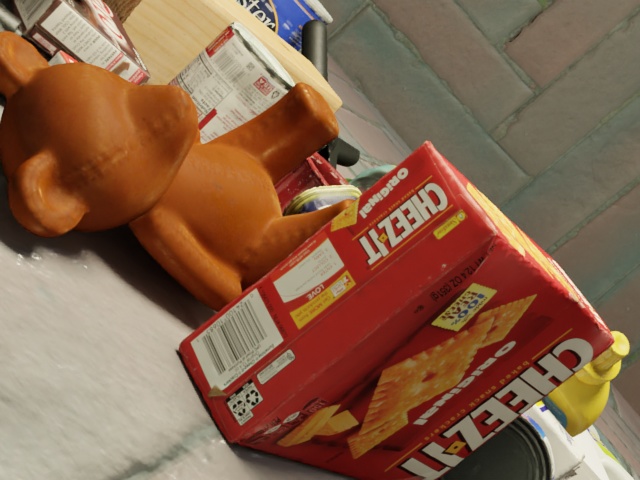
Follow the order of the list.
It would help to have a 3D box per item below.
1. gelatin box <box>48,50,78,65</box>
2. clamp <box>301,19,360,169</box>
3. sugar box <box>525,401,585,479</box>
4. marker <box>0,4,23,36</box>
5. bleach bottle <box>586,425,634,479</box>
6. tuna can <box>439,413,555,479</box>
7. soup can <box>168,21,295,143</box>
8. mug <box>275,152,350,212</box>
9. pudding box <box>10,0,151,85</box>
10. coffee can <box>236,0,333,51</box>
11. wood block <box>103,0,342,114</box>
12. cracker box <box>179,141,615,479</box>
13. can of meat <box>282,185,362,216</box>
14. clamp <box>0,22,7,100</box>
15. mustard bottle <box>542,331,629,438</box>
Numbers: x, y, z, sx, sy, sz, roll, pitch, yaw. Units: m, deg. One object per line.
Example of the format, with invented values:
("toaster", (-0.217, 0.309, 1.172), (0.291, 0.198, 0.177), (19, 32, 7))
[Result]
("gelatin box", (-0.126, -0.063, 0.642), (0.089, 0.030, 0.073), (55, 11, 28))
("clamp", (-0.005, -0.114, 1.032), (0.209, 0.036, 0.164), (-65, 143, -61))
("sugar box", (0.092, 0.109, 0.746), (0.176, 0.093, 0.048), (52, 12, 13))
("marker", (-0.222, -0.157, 0.618), (0.121, 0.020, 0.020), (41, 13, -32))
("bleach bottle", (0.282, 0.232, 1.167), (0.102, 0.068, 0.251), (47, 8, -11))
("tuna can", (0.109, 0.148, 0.694), (0.086, 0.086, 0.033), (52, 10, 14))
("soup can", (-0.077, -0.102, 0.782), (0.068, 0.102, 0.068), (46, 11, -12))
("mug", (-0.005, 0.001, 0.763), (0.093, 0.081, 0.117), (39, 15, -43))
("pudding box", (-0.172, -0.153, 0.747), (0.090, 0.039, 0.113), (39, 14, -41))
("coffee can", (-0.072, -0.222, 1.120), (0.102, 0.140, 0.103), (47, 11, -12))
("wood block", (-0.090, -0.155, 0.901), (0.205, 0.090, 0.091), (33, 16, -39))
("cracker box", (0.054, 0.057, 0.581), (0.213, 0.164, 0.072), (33, 21, -55))
("can of meat", (0.006, 0.031, 0.656), (0.057, 0.102, 0.084), (-4, 49, -37))
("clamp", (-0.210, -0.161, 0.584), (0.171, 0.039, 0.120), (45, 24, -28))
("mustard bottle", (0.156, 0.105, 0.790), (0.058, 0.192, 0.096), (-32, 86, -36))
